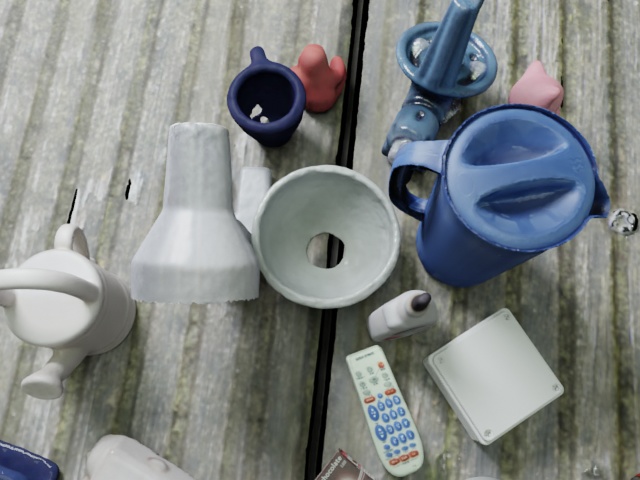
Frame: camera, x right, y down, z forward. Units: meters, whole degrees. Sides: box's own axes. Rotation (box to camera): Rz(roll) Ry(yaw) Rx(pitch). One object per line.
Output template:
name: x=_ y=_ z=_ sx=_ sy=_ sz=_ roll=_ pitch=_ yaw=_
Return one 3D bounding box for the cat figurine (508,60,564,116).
cat figurine: x=0.246 y=-0.142 z=0.685 sx=0.067 sy=0.118 sz=0.128 roll=27 pitch=76 yaw=7

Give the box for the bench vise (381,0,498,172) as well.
bench vise: x=0.143 y=-0.181 z=0.642 sx=0.121 sy=0.220 sz=0.207 roll=7 pitch=75 yaw=2

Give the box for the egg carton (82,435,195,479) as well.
egg carton: x=-0.188 y=0.277 z=0.592 sx=0.150 sy=0.069 sz=0.107 roll=28 pitch=76 yaw=7

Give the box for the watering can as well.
watering can: x=-0.264 y=0.068 z=0.584 sx=0.101 sy=0.194 sz=0.173 roll=-22 pitch=76 yaw=-6

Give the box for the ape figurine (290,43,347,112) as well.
ape figurine: x=-0.005 y=-0.209 z=0.715 sx=0.078 sy=0.092 sz=0.076 roll=3 pitch=75 yaw=1

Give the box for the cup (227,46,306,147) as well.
cup: x=-0.065 y=-0.166 z=0.701 sx=0.091 sy=0.095 sz=0.118 roll=-13 pitch=75 yaw=-4

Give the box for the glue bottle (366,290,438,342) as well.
glue bottle: x=0.092 y=0.076 z=0.596 sx=0.078 sy=0.173 sz=0.037 roll=-18 pitch=75 yaw=-5

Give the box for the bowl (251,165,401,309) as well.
bowl: x=0.006 y=0.002 z=0.666 sx=0.167 sy=0.075 sz=0.167 roll=0 pitch=75 yaw=0

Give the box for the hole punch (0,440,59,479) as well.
hole punch: x=-0.340 y=0.267 z=0.583 sx=0.108 sy=0.091 sz=0.101 roll=18 pitch=75 yaw=5

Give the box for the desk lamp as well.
desk lamp: x=-0.116 y=-0.018 z=0.599 sx=0.118 sy=0.213 sz=0.203 roll=1 pitch=75 yaw=0
